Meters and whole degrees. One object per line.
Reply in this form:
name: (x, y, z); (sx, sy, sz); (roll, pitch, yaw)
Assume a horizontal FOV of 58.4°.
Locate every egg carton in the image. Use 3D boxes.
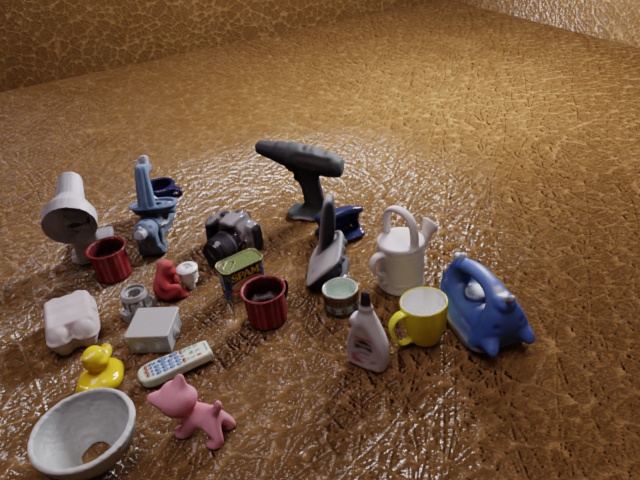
egg carton: (-0.515, 0.169, 1.192); (0.107, 0.069, 0.150); (-20, 36, -19)

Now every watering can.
watering can: (0.173, 0.010, 1.205); (0.100, 0.194, 0.173); (15, 39, 28)

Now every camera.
camera: (-0.231, -0.010, 1.383); (0.142, 0.101, 0.137); (15, 39, 29)

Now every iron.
iron: (0.299, 0.099, 1.100); (0.119, 0.142, 0.257); (-16, 35, -13)

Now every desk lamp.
desk lamp: (-0.587, -0.045, 1.392); (0.118, 0.214, 0.202); (-13, 34, -10)

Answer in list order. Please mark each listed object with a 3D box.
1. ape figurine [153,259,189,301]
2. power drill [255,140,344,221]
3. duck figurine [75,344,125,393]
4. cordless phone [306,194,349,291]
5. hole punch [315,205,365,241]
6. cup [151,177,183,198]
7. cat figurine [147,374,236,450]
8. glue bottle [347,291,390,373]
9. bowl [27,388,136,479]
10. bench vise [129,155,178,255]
ape figurine: (-0.336, 0.084, 1.268); (0.076, 0.092, 0.077); (-6, 34, 0)
power drill: (-0.049, -0.156, 1.474); (0.229, 0.209, 0.076); (4, 35, 15)
duck figurine: (-0.414, 0.238, 1.058); (0.077, 0.086, 0.105); (8, 36, 20)
cordless phone: (0.011, 0.004, 1.247); (0.094, 0.185, 0.147); (-3, 34, 5)
hole punch: (0.045, -0.052, 1.409); (0.109, 0.091, 0.100); (-19, 36, -18)
cup: (-0.421, -0.112, 1.570); (0.117, 0.095, 0.092); (7, 36, 19)
cat figurine: (-0.213, 0.274, 0.944); (0.127, 0.118, 0.067); (7, 36, 19)
glue bottle: (0.083, 0.159, 1.017); (0.078, 0.173, 0.037); (12, 38, 25)
bowl: (-0.375, 0.327, 0.930); (0.167, 0.075, 0.167); (-4, 34, 3)
bench vise: (-0.414, -0.086, 1.419); (0.121, 0.220, 0.207); (-14, 35, -11)
